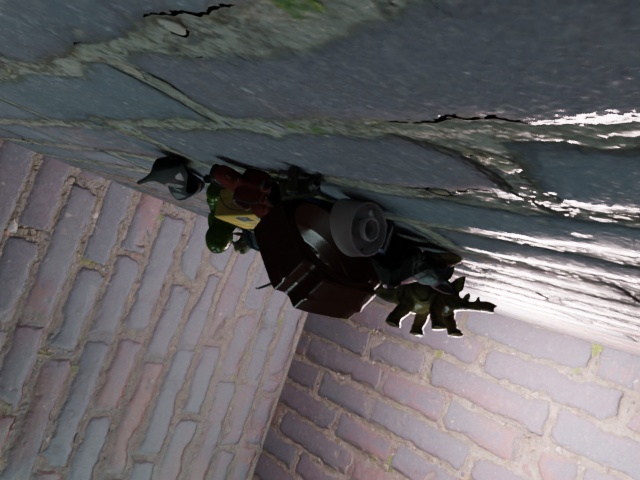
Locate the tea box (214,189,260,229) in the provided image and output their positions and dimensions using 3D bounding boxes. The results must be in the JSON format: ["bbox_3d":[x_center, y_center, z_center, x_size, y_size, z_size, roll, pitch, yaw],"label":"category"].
[{"bbox_3d":[-0.137,-0.068,1.167,0.170,0.068,0.098,1,165,44],"label":"tea box"}]

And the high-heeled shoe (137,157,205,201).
[{"bbox_3d":[-0.302,-0.150,1.228,0.145,0.086,0.248,-17,179,25],"label":"high-heeled shoe"}]

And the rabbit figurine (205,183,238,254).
[{"bbox_3d":[-0.242,-0.051,1.323,0.121,0.170,0.159,21,175,-15],"label":"rabbit figurine"}]

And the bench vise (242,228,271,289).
[{"bbox_3d":[-0.137,0.007,1.396,0.129,0.223,0.240,-9,171,8],"label":"bench vise"}]

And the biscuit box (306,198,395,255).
[{"bbox_3d":[0.042,-0.032,1.063,0.203,0.062,0.059,17,174,16],"label":"biscuit box"}]

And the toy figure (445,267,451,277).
[{"bbox_3d":[0.254,0.059,1.312,0.058,0.064,0.155,-12,-167,-27],"label":"toy figure"}]

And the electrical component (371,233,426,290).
[{"bbox_3d":[0.133,0.035,1.109,0.115,0.058,0.134,-23,-141,-36],"label":"electrical component"}]

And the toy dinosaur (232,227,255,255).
[{"bbox_3d":[-0.102,-0.017,1.572,0.405,0.131,0.192,-1,149,48],"label":"toy dinosaur"}]

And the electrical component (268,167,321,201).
[{"bbox_3d":[-0.040,-0.089,0.850,0.078,0.045,0.102,-9,179,-2],"label":"electrical component"}]

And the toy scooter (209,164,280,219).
[{"bbox_3d":[-0.105,-0.085,0.982,0.183,0.075,0.135,29,169,-40],"label":"toy scooter"}]

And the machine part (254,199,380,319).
[{"bbox_3d":[-0.002,0.027,0.924,0.201,0.087,0.201,17,-142,-41],"label":"machine part"}]

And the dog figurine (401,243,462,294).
[{"bbox_3d":[0.212,0.060,1.227,0.219,0.108,0.191,14,173,26],"label":"dog figurine"}]

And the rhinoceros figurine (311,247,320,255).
[{"bbox_3d":[-0.002,-0.004,1.170,0.112,0.073,0.190,9,-166,22],"label":"rhinoceros figurine"}]

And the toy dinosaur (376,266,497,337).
[{"bbox_3d":[0.256,0.144,1.392,0.105,0.198,0.472,32,159,-32],"label":"toy dinosaur"}]

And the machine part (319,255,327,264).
[{"bbox_3d":[0.087,0.045,1.617,0.179,0.056,0.179,4,-175,0],"label":"machine part"}]
